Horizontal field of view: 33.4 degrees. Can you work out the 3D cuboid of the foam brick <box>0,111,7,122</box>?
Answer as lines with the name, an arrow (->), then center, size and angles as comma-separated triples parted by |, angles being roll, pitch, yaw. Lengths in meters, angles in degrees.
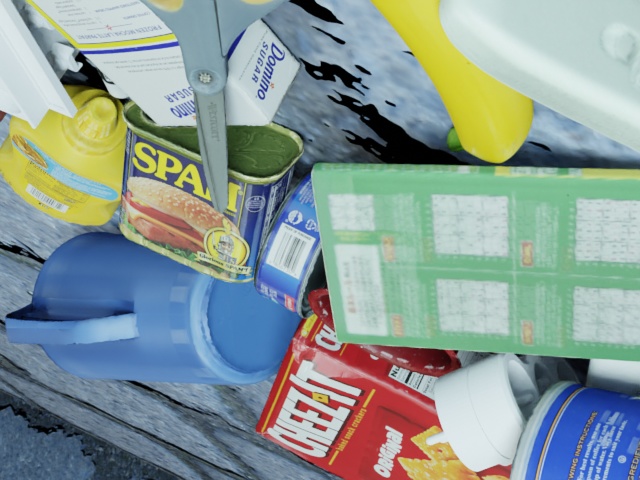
foam brick -> -0.235, -0.117, 0.700 | 0.078, 0.053, 0.051 | 39, 158, -24

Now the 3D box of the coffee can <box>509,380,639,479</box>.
coffee can -> 0.170, 0.127, 0.488 | 0.141, 0.102, 0.102 | 7, 152, 35

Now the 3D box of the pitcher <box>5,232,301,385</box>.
pitcher -> -0.134, 0.059, 0.870 | 0.243, 0.149, 0.145 | -2, 140, 50

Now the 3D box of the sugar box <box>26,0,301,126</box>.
sugar box -> -0.096, -0.123, 0.508 | 0.094, 0.048, 0.176 | 6, 153, 43

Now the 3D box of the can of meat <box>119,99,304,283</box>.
can of meat -> -0.067, -0.032, 0.623 | 0.102, 0.057, 0.084 | 24, 130, 13

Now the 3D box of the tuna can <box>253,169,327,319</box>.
tuna can -> -0.004, 0.001, 0.626 | 0.034, 0.086, 0.086 | 26, 161, 13

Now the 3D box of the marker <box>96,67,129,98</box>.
marker -> -0.127, -0.119, 0.595 | 0.020, 0.020, 0.121 | 22, 159, 17

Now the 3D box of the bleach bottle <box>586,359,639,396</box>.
bleach bottle -> 0.264, 0.095, 0.532 | 0.251, 0.068, 0.102 | 18, 158, 21

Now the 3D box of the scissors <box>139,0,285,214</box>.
scissors -> -0.034, -0.084, 0.476 | 0.096, 0.016, 0.201 | -5, 139, 15

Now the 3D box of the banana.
banana -> 0.041, -0.084, 0.425 | 0.070, 0.037, 0.197 | 10, 153, 37

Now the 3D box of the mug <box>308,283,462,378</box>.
mug -> 0.046, 0.013, 0.592 | 0.093, 0.081, 0.117 | 9, 153, 43

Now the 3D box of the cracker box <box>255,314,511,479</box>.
cracker box -> 0.072, 0.127, 0.721 | 0.214, 0.072, 0.164 | 27, 147, 4

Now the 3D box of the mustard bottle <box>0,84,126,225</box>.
mustard bottle -> -0.167, -0.062, 0.733 | 0.096, 0.058, 0.192 | 33, 160, -13
